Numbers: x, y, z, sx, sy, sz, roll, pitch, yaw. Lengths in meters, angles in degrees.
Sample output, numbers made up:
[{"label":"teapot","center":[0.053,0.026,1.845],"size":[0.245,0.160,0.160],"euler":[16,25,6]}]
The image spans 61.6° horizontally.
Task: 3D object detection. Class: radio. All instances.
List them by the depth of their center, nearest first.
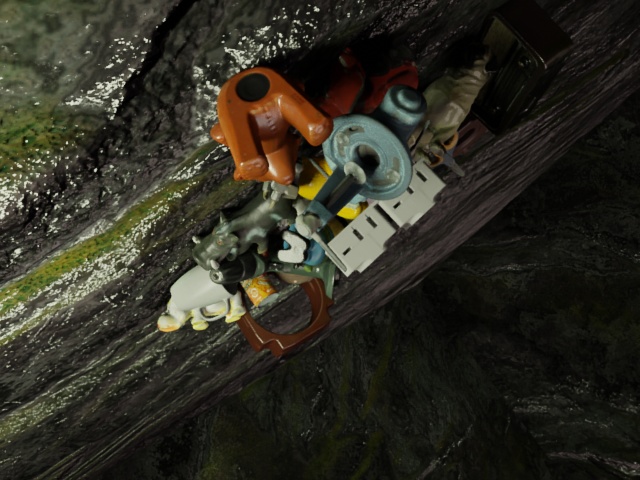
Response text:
[{"label":"radio","center":[0.325,-0.288,0.924],"size":[0.073,0.131,0.229],"euler":[-35,165,-12]}]

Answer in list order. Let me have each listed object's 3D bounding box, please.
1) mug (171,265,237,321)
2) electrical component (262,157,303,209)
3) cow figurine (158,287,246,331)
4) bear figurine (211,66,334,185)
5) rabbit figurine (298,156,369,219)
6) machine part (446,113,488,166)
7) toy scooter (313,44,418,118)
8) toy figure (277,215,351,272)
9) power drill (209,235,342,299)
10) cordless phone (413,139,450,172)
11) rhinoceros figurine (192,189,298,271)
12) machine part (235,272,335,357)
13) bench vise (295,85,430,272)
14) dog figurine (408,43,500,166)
[{"label":"mug","center":[-0.213,0.098,0.990],"size":[0.107,0.109,0.081],"euler":[-25,171,12]},{"label":"electrical component","center":[-0.057,-0.089,0.797],"size":[0.045,0.102,0.078],"euler":[4,111,-17]},{"label":"cow figurine","center":[-0.238,0.124,1.058],"size":[0.167,0.098,0.068],"euler":[-9,161,-21]},{"label":"bear figurine","center":[-0.058,-0.110,0.649],"size":[0.120,0.132,0.195],"euler":[-29,158,-10]},{"label":"rabbit figurine","center":[0.035,-0.111,0.849],"size":[0.173,0.162,0.122],"euler":[-21,-179,15]},{"label":"machine part","center":[0.305,-0.237,1.183],"size":[0.179,0.056,0.179],"euler":[-33,163,-11]},{"label":"toy scooter","center":[0.060,-0.209,0.704],"size":[0.184,0.075,0.135],"euler":[-27,164,-16]},{"label":"toy figure","center":[-0.003,0.001,0.901],"size":[0.082,0.089,0.180],"euler":[-47,174,25]},{"label":"power drill","center":[-0.066,0.052,0.984],"size":[0.207,0.085,0.232],"euler":[4,-166,13]},{"label":"cordless phone","center":[0.194,-0.204,1.037],"size":[0.146,0.089,0.184],"euler":[-31,153,-14]},{"label":"rhinoceros figurine","center":[-0.122,-0.018,0.884],"size":[0.190,0.073,0.112],"euler":[-37,166,4]},{"label":"machine part","center":[-0.088,0.138,1.182],"size":[0.201,0.201,0.087],"euler":[-28,165,-27]},{"label":"bench vise","center":[0.037,-0.076,0.664],"size":[0.240,0.129,0.223],"euler":[-50,-173,-34]},{"label":"dog figurine","center":[0.205,-0.236,0.920],"size":[0.190,0.121,0.172],"euler":[-51,-159,-9]}]
